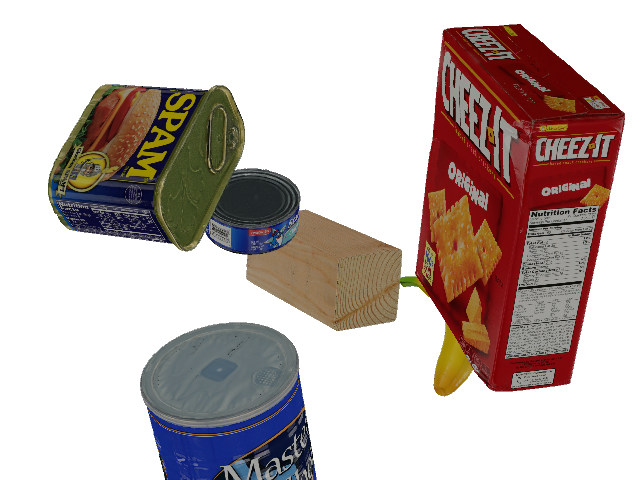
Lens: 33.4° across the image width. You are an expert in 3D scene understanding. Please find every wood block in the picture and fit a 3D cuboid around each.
[{"bbox_3d":[0.000,0.032,1.301,0.090,0.090,0.206,-7,18,-33],"label":"wood block"}]

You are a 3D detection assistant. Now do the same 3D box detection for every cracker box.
[{"bbox_3d":[0.131,-0.025,0.763,0.072,0.214,0.164,-6,32,-14],"label":"cracker box"}]

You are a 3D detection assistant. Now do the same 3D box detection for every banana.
[{"bbox_3d":[0.133,0.087,1.093,0.070,0.037,0.198,-29,29,10],"label":"banana"}]

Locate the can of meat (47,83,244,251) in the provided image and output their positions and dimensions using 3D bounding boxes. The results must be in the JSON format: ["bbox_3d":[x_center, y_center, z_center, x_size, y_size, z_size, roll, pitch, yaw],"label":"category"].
[{"bbox_3d":[-0.105,-0.048,0.645,0.084,0.102,0.057,7,-35,24],"label":"can of meat"}]

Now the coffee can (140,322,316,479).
[{"bbox_3d":[-0.056,0.141,0.716,0.103,0.140,0.103,-6,30,3],"label":"coffee can"}]

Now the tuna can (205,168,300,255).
[{"bbox_3d":[-0.061,-0.025,0.931,0.086,0.034,0.086,2,38,-1],"label":"tuna can"}]
